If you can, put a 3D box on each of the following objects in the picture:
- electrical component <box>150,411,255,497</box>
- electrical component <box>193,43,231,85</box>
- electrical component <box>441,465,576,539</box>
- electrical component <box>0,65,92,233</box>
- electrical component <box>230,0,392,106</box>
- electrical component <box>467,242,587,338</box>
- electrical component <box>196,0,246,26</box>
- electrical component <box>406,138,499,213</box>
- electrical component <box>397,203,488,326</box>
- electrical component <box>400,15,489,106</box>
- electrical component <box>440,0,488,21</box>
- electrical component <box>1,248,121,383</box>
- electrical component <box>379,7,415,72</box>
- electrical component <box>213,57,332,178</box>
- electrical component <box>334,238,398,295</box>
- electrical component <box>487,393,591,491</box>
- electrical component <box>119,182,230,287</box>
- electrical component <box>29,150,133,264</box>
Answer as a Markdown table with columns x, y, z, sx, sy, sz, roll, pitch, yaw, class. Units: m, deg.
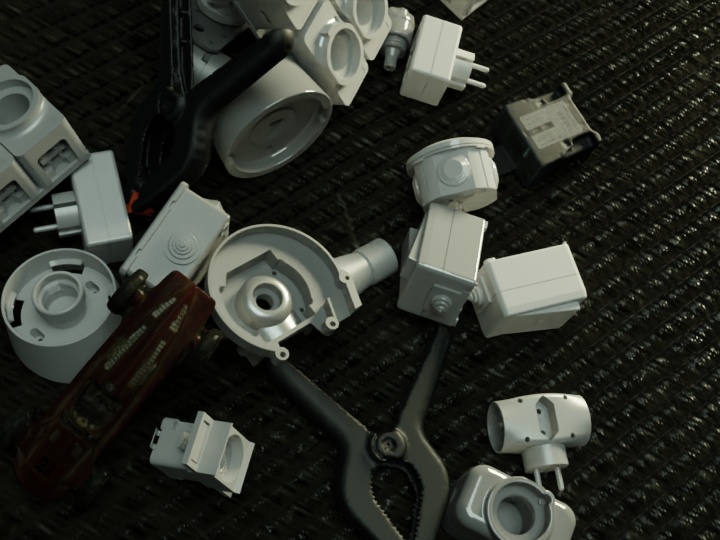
| x | y | z | sx | sy | sz | roll | pitch | yaw | class |
| --- | --- | --- | --- | --- | --- | --- | --- | --- | --- |
| -0.123 | 0.141 | 0.828 | 0.064 | 0.081 | 0.042 | 4 | 62 | 21 | electrical component |
| -0.136 | -0.171 | 0.965 | 0.047 | 0.055 | 0.055 | 27 | 65 | -4 | electrical component |
| 0.120 | 0.199 | 0.864 | 0.095 | 0.059 | 0.053 | 27 | 65 | 0 | electrical component |
| -0.308 | -0.083 | 0.858 | 0.150 | 0.061 | 0.089 | -43 | 63 | -13 | electrical component |
| -0.046 | -0.243 | 0.940 | 0.060 | 0.186 | 0.105 | 9 | 62 | 35 | electrical component |
| 0.140 | 0.023 | 0.939 | 0.096 | 0.061 | 0.061 | -12 | 71 | -17 | electrical component |
| -0.115 | -0.258 | 0.969 | 0.078 | 0.057 | 0.058 | 3 | 47 | -28 | electrical component |
| 0.084 | -0.083 | 0.962 | 0.080 | 0.080 | 0.051 | -8 | 75 | -15 | electrical component |
| 0.066 | -0.002 | 0.920 | 0.061 | 0.061 | 0.096 | 19 | 47 | -4 | electrical component |
| 0.085 | -0.194 | 1.025 | 0.077 | 0.047 | 0.065 | 17 | 66 | -5 | electrical component |
| 0.080 | -0.358 | 1.084 | 0.186 | 0.060 | 0.105 | 45 | 66 | 8 | electrical component |
| -0.236 | 0.035 | 0.866 | 0.099 | 0.064 | 0.099 | 0 | 58 | -1 | electrical component |
| 0.032 | -0.219 | 1.031 | 0.035 | 0.035 | 0.061 | 12 | 68 | -7 | electrical component |
| -0.086 | -0.138 | 0.935 | 0.108 | 0.108 | 0.060 | -28 | 70 | -21 | electrical component |
| 0.000 | 0.000 | 0.931 | 0.065 | 0.044 | 0.044 | -29 | 76 | -26 | electrical component |
| 0.153 | 0.146 | 0.901 | 0.077 | 0.043 | 0.079 | -3 | 68 | -13 | electrical component |
| -0.148 | -0.013 | 0.871 | 0.048 | 0.099 | 0.099 | 33 | 76 | -1 | electrical component |
| -0.235 | -0.048 | 0.895 | 0.076 | 0.047 | 0.083 | -11 | 71 | -16 | electrical component |
